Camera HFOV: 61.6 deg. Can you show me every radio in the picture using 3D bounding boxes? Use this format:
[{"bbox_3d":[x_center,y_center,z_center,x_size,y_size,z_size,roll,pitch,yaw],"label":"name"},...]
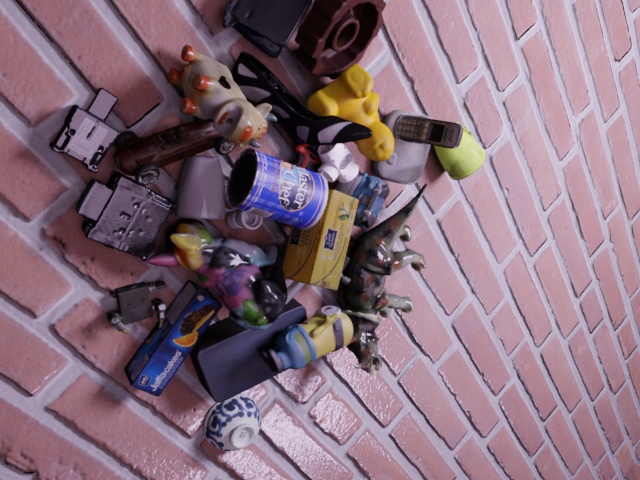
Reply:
[{"bbox_3d":[-0.132,0.209,1.051,0.230,0.073,0.131,-21,116,-24],"label":"radio"}]

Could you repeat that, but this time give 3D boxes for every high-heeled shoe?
[{"bbox_3d":[-0.032,-0.236,0.888,0.086,0.249,0.145,-47,139,-61],"label":"high-heeled shoe"}]

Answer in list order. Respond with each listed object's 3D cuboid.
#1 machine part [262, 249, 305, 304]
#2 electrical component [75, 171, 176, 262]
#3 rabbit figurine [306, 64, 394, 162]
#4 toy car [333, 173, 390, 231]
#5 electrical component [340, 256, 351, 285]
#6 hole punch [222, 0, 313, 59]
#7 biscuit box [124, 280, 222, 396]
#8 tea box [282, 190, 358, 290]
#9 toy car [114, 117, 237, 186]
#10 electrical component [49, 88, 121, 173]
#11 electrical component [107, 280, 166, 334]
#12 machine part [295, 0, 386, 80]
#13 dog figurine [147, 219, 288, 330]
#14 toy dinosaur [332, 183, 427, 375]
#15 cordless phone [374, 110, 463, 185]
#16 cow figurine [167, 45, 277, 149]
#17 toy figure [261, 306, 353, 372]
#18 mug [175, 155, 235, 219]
[{"bbox_3d":[-0.039,0.041,1.052,0.243,0.079,0.079,-48,124,-11],"label":"machine part"},{"bbox_3d":[-0.317,-0.042,0.863,0.134,0.058,0.115,28,88,-36],"label":"electrical component"},{"bbox_3d":[0.069,-0.215,0.991,0.122,0.162,0.173,-39,91,5],"label":"rabbit figurine"},{"bbox_3d":[0.073,-0.082,1.058,0.103,0.161,0.109,26,96,2],"label":"toy car"},{"bbox_3d":[0.030,0.049,1.094,0.063,0.094,0.021,-56,160,-4],"label":"electrical component"},{"bbox_3d":[-0.085,-0.380,0.894,0.116,0.092,0.142,31,90,-7],"label":"hole punch"},{"bbox_3d":[-0.263,0.176,0.964,0.062,0.059,0.202,38,84,-35],"label":"biscuit box"},{"bbox_3d":[-0.002,-0.003,0.963,0.068,0.098,0.169,16,84,-39],"label":"tea box"},{"bbox_3d":[-0.227,-0.158,0.859,0.202,0.089,0.053,-25,153,-21],"label":"toy car"},{"bbox_3d":[-0.343,-0.170,0.811,0.074,0.048,0.119,37,86,-36],"label":"electrical component"},{"bbox_3d":[-0.312,0.116,0.922,0.102,0.045,0.078,-8,111,-30],"label":"electrical component"},{"bbox_3d":[0.034,-0.361,0.925,0.179,0.056,0.179,-40,164,-14],"label":"machine part"},{"bbox_3d":[-0.176,0.055,0.919,0.219,0.192,0.108,17,134,-42],"label":"dog figurine"},{"bbox_3d":[0.111,0.068,1.138,0.192,0.131,0.404,5,97,-34],"label":"toy dinosaur"},{"bbox_3d":[0.202,-0.176,1.068,0.088,0.184,0.146,7,101,-38],"label":"cordless phone"},{"bbox_3d":[-0.150,-0.213,0.834,0.127,0.195,0.085,11,124,-40],"label":"cow figurine"},{"bbox_3d":[-0.020,0.193,1.023,0.180,0.082,0.089,-30,116,-25],"label":"toy figure"},{"bbox_3d":[-0.189,-0.089,0.915,0.109,0.081,0.107,0,96,-28],"label":"mug"}]
